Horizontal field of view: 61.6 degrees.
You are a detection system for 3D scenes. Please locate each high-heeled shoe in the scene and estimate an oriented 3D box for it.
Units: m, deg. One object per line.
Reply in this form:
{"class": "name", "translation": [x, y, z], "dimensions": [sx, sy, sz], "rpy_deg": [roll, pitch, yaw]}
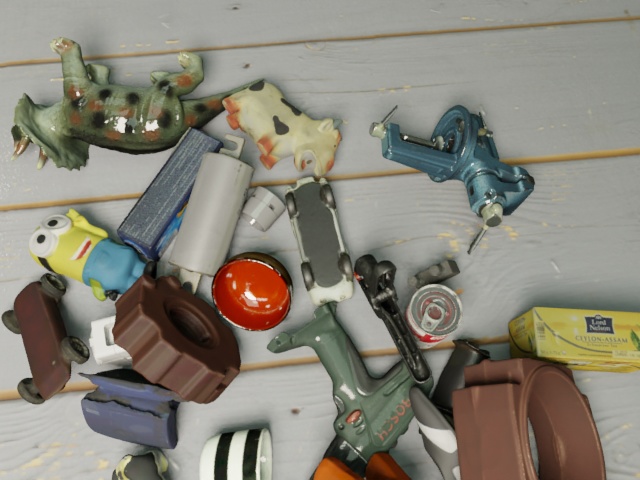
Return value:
{"class": "high-heeled shoe", "translation": [0.136, 0.316, 0.652], "dimensions": [0.145, 0.086, 0.249], "rpy_deg": [-33, 79, 0]}

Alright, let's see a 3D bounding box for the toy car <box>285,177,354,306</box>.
{"class": "toy car", "translation": [-0.002, -0.002, 0.794], "dimensions": [0.074, 0.056, 0.202], "rpy_deg": [-14, 68, 0]}

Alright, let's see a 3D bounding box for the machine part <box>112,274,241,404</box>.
{"class": "machine part", "translation": [-0.175, 0.119, 0.674], "dimensions": [0.056, 0.179, 0.179], "rpy_deg": [-45, 75, 9]}

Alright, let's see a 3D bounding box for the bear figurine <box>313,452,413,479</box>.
{"class": "bear figurine", "translation": [0.052, 0.354, 0.586], "dimensions": [0.120, 0.132, 0.195], "rpy_deg": [9, 98, -35]}

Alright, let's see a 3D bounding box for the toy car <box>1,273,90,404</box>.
{"class": "toy car", "translation": [-0.357, 0.126, 0.702], "dimensions": [0.089, 0.053, 0.202], "rpy_deg": [-43, 50, -4]}

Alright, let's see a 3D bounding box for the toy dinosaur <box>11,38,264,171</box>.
{"class": "toy dinosaur", "translation": [-0.292, -0.193, 0.833], "dimensions": [0.405, 0.131, 0.192], "rpy_deg": [1, 81, -6]}

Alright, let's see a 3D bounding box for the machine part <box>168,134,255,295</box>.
{"class": "machine part", "translation": [-0.154, -0.035, 0.769], "dimensions": [0.079, 0.079, 0.243], "rpy_deg": [17, 83, 5]}

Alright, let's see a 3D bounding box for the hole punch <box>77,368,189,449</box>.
{"class": "hole punch", "translation": [-0.230, 0.214, 0.674], "dimensions": [0.142, 0.115, 0.092], "rpy_deg": [14, 77, 4]}

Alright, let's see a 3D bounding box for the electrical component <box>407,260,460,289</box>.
{"class": "electrical component", "translation": [0.165, 0.051, 0.772], "dimensions": [0.063, 0.094, 0.021], "rpy_deg": [-30, 73, 27]}

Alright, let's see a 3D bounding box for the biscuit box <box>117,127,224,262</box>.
{"class": "biscuit box", "translation": [-0.220, -0.069, 0.810], "dimensions": [0.063, 0.059, 0.202], "rpy_deg": [27, 70, 8]}

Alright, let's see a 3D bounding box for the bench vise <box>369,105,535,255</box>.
{"class": "bench vise", "translation": [0.187, -0.117, 0.798], "dimensions": [0.240, 0.129, 0.223], "rpy_deg": [13, 60, -15]}

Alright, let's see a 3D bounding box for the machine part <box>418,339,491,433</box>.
{"class": "machine part", "translation": [0.187, 0.204, 0.723], "dimensions": [0.084, 0.039, 0.139], "rpy_deg": [16, 80, 14]}

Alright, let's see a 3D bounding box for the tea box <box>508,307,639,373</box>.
{"class": "tea box", "translation": [0.356, 0.137, 0.725], "dimensions": [0.170, 0.098, 0.068], "rpy_deg": [3, 69, -2]}

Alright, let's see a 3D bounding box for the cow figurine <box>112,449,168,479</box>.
{"class": "cow figurine", "translation": [-0.198, 0.336, 0.632], "dimensions": [0.068, 0.098, 0.167], "rpy_deg": [-19, 70, -16]}

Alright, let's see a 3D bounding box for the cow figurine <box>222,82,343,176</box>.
{"class": "cow figurine", "translation": [-0.049, -0.174, 0.846], "dimensions": [0.127, 0.085, 0.195], "rpy_deg": [-39, 71, -12]}

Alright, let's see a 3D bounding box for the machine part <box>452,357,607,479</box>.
{"class": "machine part", "translation": [0.252, 0.245, 0.630], "dimensions": [0.201, 0.087, 0.201], "rpy_deg": [19, 61, -38]}

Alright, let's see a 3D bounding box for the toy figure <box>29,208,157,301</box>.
{"class": "toy figure", "translation": [-0.323, 0.030, 0.758], "dimensions": [0.180, 0.089, 0.082], "rpy_deg": [24, 39, -3]}

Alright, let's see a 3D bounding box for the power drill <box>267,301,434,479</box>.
{"class": "power drill", "translation": [0.019, 0.199, 0.702], "dimensions": [0.232, 0.086, 0.207], "rpy_deg": [-35, 70, -16]}
